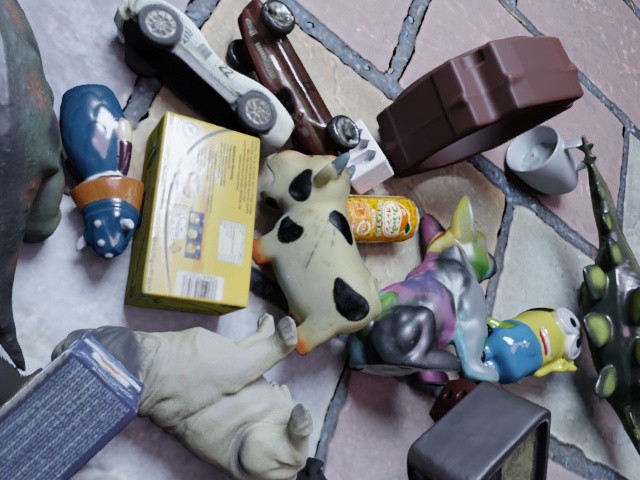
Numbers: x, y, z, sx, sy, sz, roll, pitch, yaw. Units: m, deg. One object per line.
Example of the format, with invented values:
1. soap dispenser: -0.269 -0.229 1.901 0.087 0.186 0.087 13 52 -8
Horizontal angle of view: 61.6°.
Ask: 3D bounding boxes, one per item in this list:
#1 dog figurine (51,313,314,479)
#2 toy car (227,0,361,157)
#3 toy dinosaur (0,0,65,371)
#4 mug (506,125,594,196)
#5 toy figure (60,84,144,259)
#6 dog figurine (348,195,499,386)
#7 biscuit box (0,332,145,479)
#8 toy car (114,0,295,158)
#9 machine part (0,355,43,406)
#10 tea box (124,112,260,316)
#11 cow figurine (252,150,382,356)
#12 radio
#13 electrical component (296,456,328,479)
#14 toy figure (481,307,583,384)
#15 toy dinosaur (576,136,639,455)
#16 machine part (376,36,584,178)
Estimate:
1. dog figurine: -0.114 0.147 0.449 0.190 0.121 0.172 -8 77 -20
2. toy car: -0.034 -0.158 0.577 0.053 0.089 0.202 -35 98 -38
3. toy dinosaur: -0.246 -0.113 0.371 0.131 0.192 0.404 -22 88 -33
4. mug: 0.355 -0.116 0.807 0.107 0.110 0.081 31 57 -37
5. toy figure: -0.188 -0.058 0.469 0.058 0.064 0.154 -5 78 -48
6. dog figurine: 0.125 0.050 0.614 0.191 0.108 0.219 17 63 -25
7. biscuit box: -0.213 0.153 0.348 0.203 0.059 0.062 -42 101 -8
8. toy car: -0.115 -0.159 0.537 0.201 0.073 0.056 40 62 -17
9. machine part: -0.272 0.084 0.377 0.084 0.039 0.138 -44 115 10
10. tea box: -0.116 -0.021 0.500 0.098 0.068 0.169 14 68 -29
11. cow figurine: -0.001 -0.002 0.528 0.127 0.085 0.195 -26 78 6
12. radio: 0.158 0.269 0.532 0.131 0.073 0.229 -24 118 -33
13. electrical component: -0.001 0.272 0.502 0.075 0.048 0.119 -40 100 -34
14. toy figure: 0.254 0.131 0.685 0.180 0.089 0.082 -14 111 -25
15. toy dinosaur: 0.409 0.097 0.730 0.198 0.105 0.471 4 74 -61
16. machine part: 0.186 -0.158 0.649 0.201 0.201 0.087 -19 85 -34
